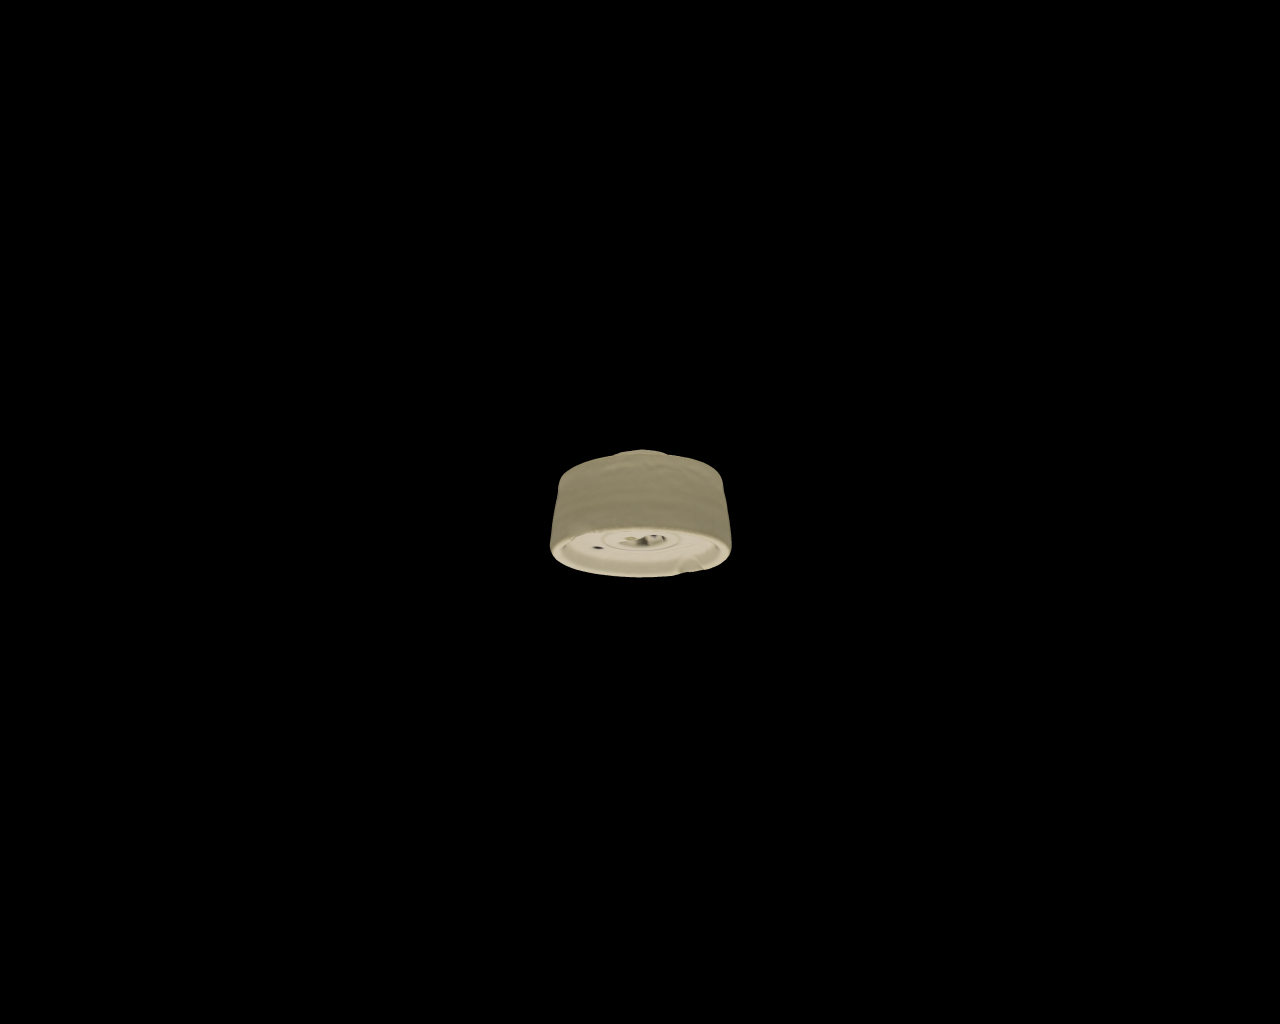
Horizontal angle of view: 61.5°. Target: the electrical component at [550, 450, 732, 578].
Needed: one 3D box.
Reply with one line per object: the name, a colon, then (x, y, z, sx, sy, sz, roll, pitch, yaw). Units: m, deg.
electrical component: (0.001, -0.003, 0.650, 0.108, 0.060, 0.108, 0, -18, 0)
